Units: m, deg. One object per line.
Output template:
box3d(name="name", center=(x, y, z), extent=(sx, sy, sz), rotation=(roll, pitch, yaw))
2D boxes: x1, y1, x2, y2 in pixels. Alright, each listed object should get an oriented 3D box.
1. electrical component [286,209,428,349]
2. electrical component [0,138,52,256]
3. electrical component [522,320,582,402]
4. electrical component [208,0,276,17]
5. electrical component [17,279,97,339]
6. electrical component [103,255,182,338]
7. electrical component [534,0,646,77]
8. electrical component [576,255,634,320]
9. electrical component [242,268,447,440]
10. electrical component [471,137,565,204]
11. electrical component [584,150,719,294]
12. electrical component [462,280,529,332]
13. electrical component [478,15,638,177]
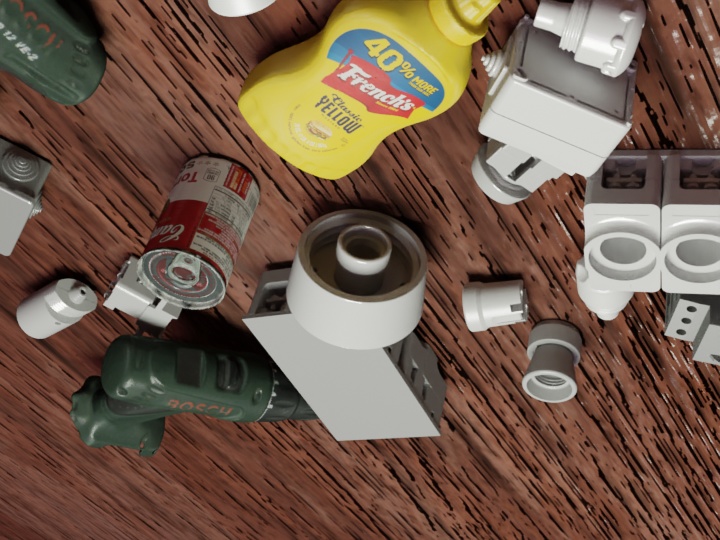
box3d(name="electrical component", center=(0.000, 0.000, 0.818), extent=(0.108, 0.108, 0.060), rotation=(13, 136, 3))
box3d(name="electrical component", center=(-0.310, -0.069, 0.884), extent=(0.100, 0.048, 0.100), rotation=(28, 140, -15))
box3d(name="electrical component", center=(0.160, 0.075, 0.892), extent=(0.045, 0.055, 0.045), rotation=(10, 141, 8))
box3d(name="electrical component", center=(-0.069, -0.171, 0.575), extent=(0.045, 0.045, 0.055), rotation=(1, 139, 18))
box3d(name="electrical component", center=(-0.280, 0.032, 1.003), extent=(0.081, 0.043, 0.043), rotation=(-24, 127, 39))
box3d(name="electrical component", center=(-0.191, 0.022, 0.962), extent=(0.064, 0.042, 0.081), rotation=(30, 140, -13))
box3d(name="electrical component", center=(0.135, -0.145, 0.640), extent=(0.062, 0.048, 0.048), rotation=(19, 143, 8))
box3d(name="electrical component", center=(0.187, 0.013, 0.816), extent=(0.043, 0.043, 0.062), rotation=(2, 141, 17))
box3d(name="electrical component", center=(-0.006, 0.071, 0.942), extent=(0.105, 0.060, 0.186), rotation=(-7, 136, 27))
box3d(name="electrical component", center=(0.109, -0.077, 0.732), extent=(0.066, 0.048, 0.055), rotation=(31, 132, -18))
box3d(name="electrical component", center=(0.232, -0.029, 0.734), extent=(0.150, 0.061, 0.089), rotation=(2, 140, 17))
box3d(name="electrical component", center=(0.110, 0.027, 0.866), extent=(0.046, 0.040, 0.040), rotation=(-8, 137, 18))
box3d(name="electrical component", center=(0.117, -0.108, 0.676), extent=(0.096, 0.061, 0.061), rotation=(21, 142, -7))
